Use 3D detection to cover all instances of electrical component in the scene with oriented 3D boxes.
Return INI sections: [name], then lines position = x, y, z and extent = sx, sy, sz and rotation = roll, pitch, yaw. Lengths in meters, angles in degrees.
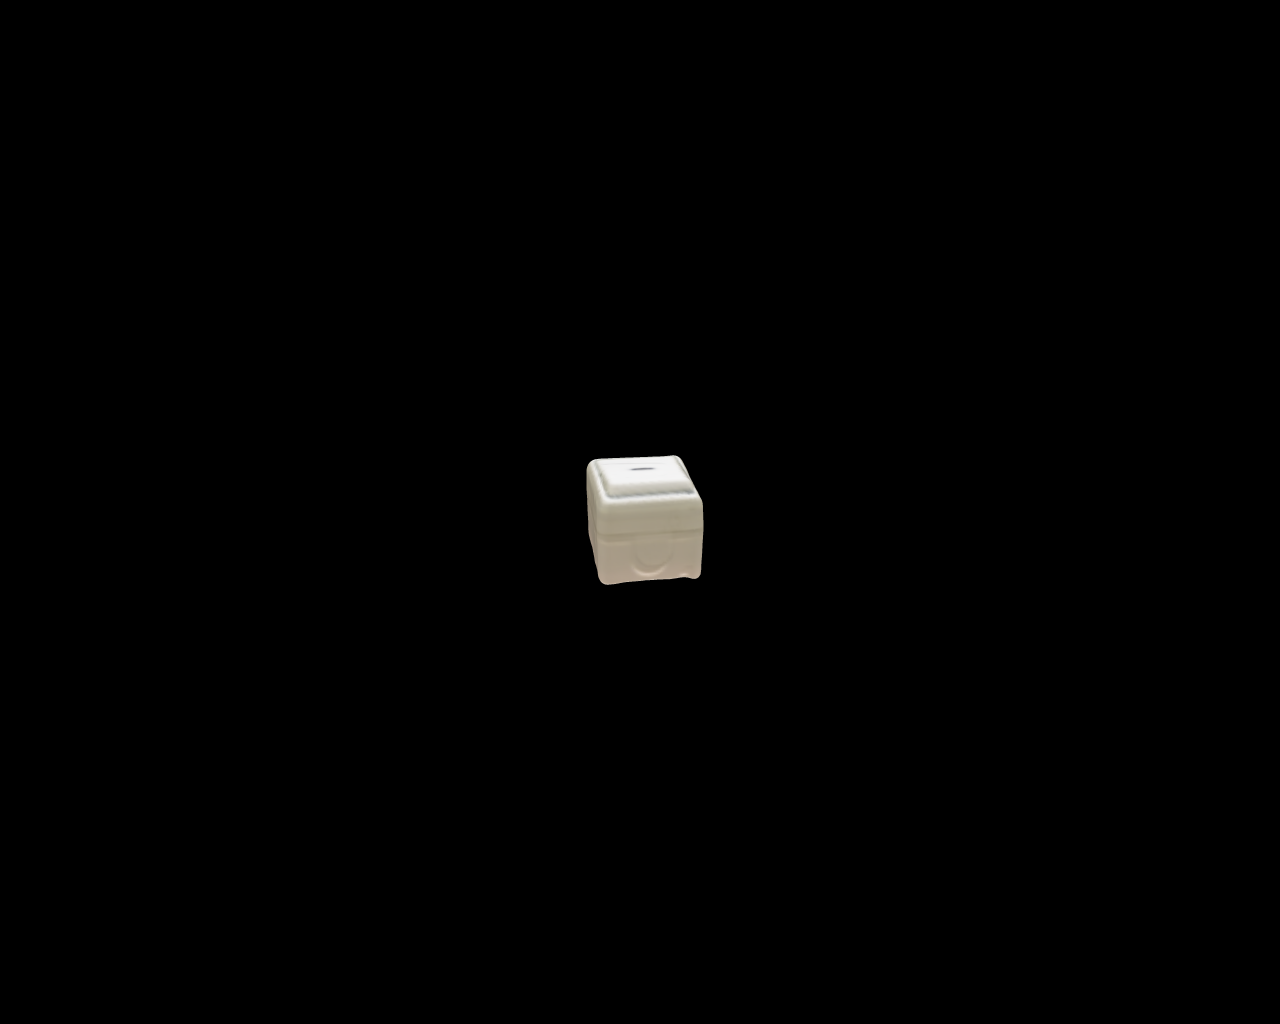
[electrical component]
position = 0.001, -0.003, 0.650
extent = 0.062, 0.061, 0.096
rotation = -3, 22, -7
